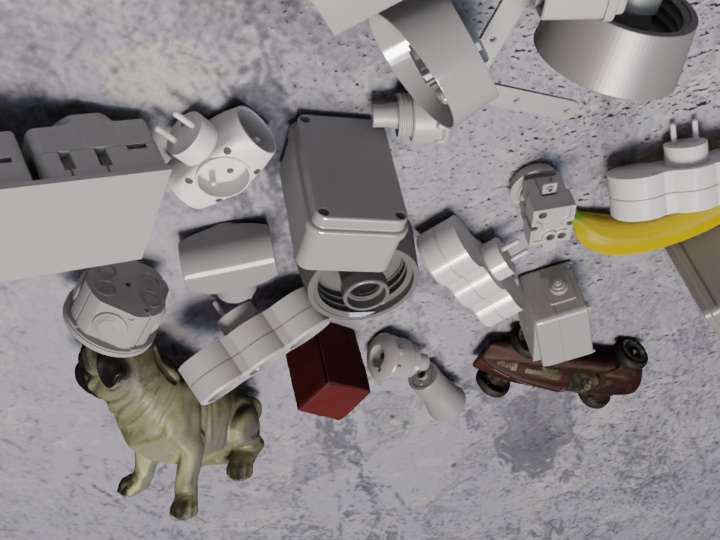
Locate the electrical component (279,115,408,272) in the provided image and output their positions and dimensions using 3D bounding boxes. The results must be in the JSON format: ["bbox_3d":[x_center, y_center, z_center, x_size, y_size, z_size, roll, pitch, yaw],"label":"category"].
[{"bbox_3d":[-0.014,-0.060,0.819,0.078,0.113,0.057,2,141,-19],"label":"electrical component"}]

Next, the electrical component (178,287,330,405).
[{"bbox_3d":[-0.103,0.053,0.962,0.138,0.073,0.052,-33,172,-15],"label":"electrical component"}]

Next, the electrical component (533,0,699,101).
[{"bbox_3d":[0.182,-0.173,0.751,0.108,0.108,0.060,1,133,-18],"label":"electrical component"}]

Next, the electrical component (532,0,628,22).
[{"bbox_3d":[0.134,-0.228,0.665,0.056,0.108,0.108,-3,140,-9],"label":"electrical component"}]

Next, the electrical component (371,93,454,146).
[{"bbox_3d":[0.040,-0.118,0.821,0.062,0.048,0.048,-2,140,-4],"label":"electrical component"}]

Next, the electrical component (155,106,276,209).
[{"bbox_3d":[-0.117,-0.092,0.803,0.077,0.044,0.079,-34,137,23],"label":"electrical component"}]

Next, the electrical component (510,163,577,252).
[{"bbox_3d":[0.156,-0.058,0.918,0.048,0.055,0.066,-10,141,-6],"label":"electrical component"}]

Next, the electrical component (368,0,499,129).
[{"bbox_3d":[0.052,-0.148,0.749,0.064,0.099,0.099,-29,139,8],"label":"electrical component"}]

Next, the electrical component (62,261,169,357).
[{"bbox_3d":[-0.202,0.029,0.896,0.080,0.080,0.051,13,128,-30],"label":"electrical component"}]

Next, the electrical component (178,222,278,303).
[{"bbox_3d":[-0.109,0.001,0.917,0.077,0.044,0.079,-11,141,-4],"label":"electrical component"}]

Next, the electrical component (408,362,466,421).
[{"bbox_3d":[0.078,0.125,1.127,0.044,0.044,0.065,-26,135,14],"label":"electrical component"}]

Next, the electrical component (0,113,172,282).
[{"bbox_3d":[-0.242,-0.049,0.767,0.186,0.060,0.105,-11,148,-33],"label":"electrical component"}]

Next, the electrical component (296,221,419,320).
[{"bbox_3d":[0.000,0.000,0.936,0.108,0.060,0.108,-9,141,-7],"label":"electrical component"}]

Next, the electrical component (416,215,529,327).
[{"bbox_3d":[0.116,-0.005,0.972,0.074,0.052,0.138,-30,139,19],"label":"electrical component"}]

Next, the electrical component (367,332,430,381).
[{"bbox_3d":[0.041,0.089,1.070,0.062,0.048,0.048,11,135,-37],"label":"electrical component"}]

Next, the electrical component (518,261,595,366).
[{"bbox_3d":[0.186,0.041,1.041,0.061,0.061,0.096,-17,141,3],"label":"electrical component"}]

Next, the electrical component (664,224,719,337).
[{"bbox_3d":[0.346,0.014,1.022,0.056,0.108,0.109,-32,138,17],"label":"electrical component"}]

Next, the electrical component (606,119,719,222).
[{"bbox_3d":[0.280,-0.091,0.920,0.138,0.052,0.073,-10,108,0],"label":"electrical component"}]
